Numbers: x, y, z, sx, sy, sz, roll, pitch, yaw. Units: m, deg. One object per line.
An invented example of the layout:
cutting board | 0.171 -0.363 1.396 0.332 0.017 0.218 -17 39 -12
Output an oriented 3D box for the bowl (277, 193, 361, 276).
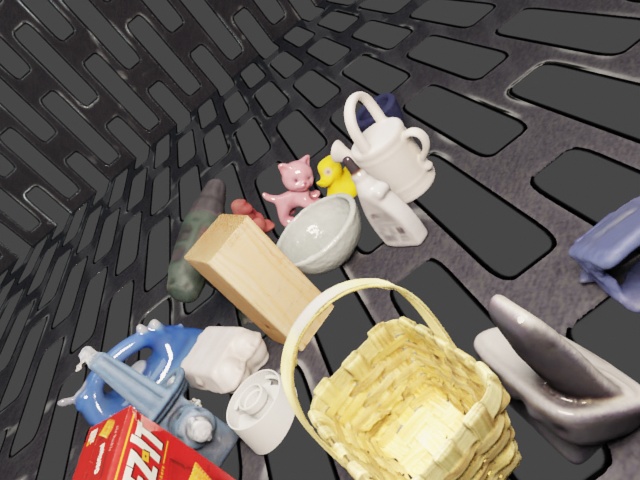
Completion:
bowl | 0.009 0.003 0.960 0.167 0.075 0.167 -30 30 20

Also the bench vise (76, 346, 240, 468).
bench vise | -0.217 0.214 0.787 0.206 0.220 0.121 -17 37 38

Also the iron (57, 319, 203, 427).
iron | -0.306 0.221 0.972 0.259 0.142 0.118 -51 30 -18

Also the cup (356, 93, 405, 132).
cup | 0.124 -0.227 1.124 0.091 0.095 0.117 -38 28 6

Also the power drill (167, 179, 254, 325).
power drill | -0.162 0.034 0.987 0.075 0.209 0.230 -18 36 36

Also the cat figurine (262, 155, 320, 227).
cat figurine | -0.056 -0.107 1.154 0.127 0.118 0.067 -34 29 14

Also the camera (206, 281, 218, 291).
camera | -0.190 0.028 1.147 0.142 0.101 0.137 1 49 52

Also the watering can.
watering can | 0.095 -0.155 0.950 0.172 0.194 0.101 -27 31 25

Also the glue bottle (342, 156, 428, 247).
glue bottle | 0.087 -0.058 0.845 0.077 0.173 0.037 -1 48 51

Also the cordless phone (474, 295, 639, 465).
cordless phone | 0.184 0.091 0.496 0.094 0.185 0.147 -44 28 -5

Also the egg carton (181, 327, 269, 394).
egg carton | -0.153 0.191 0.902 0.149 0.069 0.107 -9 42 45

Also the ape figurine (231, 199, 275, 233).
ape figurine | -0.152 -0.049 1.219 0.076 0.092 0.077 -31 30 19

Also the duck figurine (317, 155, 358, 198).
duck figurine | 0.034 -0.125 1.101 0.077 0.086 0.105 3 50 53

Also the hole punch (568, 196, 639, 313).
hole punch | 0.308 0.001 0.571 0.108 0.091 0.101 -38 28 6
